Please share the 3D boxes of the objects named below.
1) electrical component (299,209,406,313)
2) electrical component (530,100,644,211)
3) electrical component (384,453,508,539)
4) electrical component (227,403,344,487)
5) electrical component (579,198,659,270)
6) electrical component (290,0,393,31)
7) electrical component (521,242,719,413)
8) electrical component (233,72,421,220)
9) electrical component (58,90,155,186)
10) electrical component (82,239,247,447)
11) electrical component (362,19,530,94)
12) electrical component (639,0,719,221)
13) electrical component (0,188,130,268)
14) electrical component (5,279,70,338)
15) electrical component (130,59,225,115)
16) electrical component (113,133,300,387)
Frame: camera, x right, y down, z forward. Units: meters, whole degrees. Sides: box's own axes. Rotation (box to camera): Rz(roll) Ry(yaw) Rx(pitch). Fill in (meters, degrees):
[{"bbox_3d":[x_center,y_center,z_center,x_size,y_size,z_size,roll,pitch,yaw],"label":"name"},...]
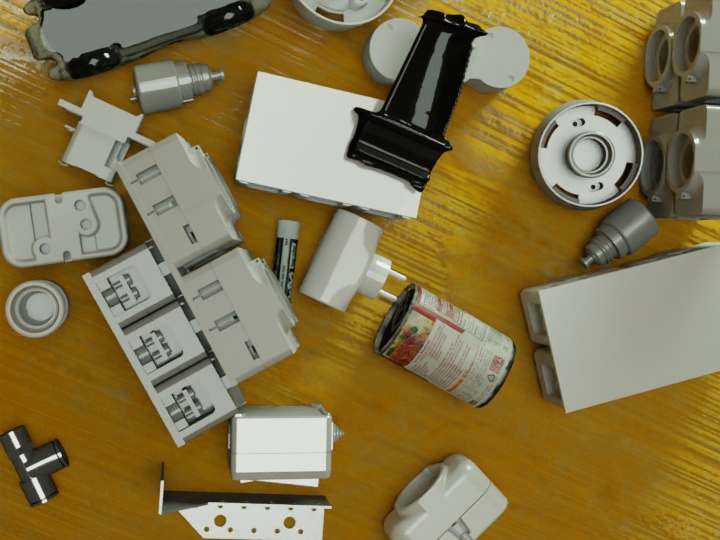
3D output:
[{"bbox_3d":[0.000,0.000,0.906,0.079,0.044,0.077,26,86,-10],"label":"electrical component"},{"bbox_3d":[0.199,-0.101,0.941,0.099,0.064,0.099,0,95,3],"label":"electrical component"},{"bbox_3d":[0.069,0.205,0.917,0.095,0.054,0.059,-43,97,-7],"label":"electrical component"},{"bbox_3d":[-0.061,0.145,0.890,0.096,0.062,0.061,1,91,-10],"label":"electrical component"},{"bbox_3d":[0.226,-0.029,0.947,0.078,0.040,0.040,-38,97,-6],"label":"electrical component"},{"bbox_3d":[-0.017,-0.246,0.889,0.099,0.064,0.099,0,91,-10],"label":"electrical component"},{"bbox_3d":[0.244,0.046,0.941,0.186,0.060,0.105,-14,93,-9],"label":"electrical component"},{"bbox_3d":[-0.023,-0.100,0.892,0.150,0.062,0.089,12,89,-10],"label":"electrical component"},{"bbox_3d":[-0.209,-0.105,0.870,0.081,0.042,0.063,25,89,-9],"label":"electrical component"},{"bbox_3d":[-0.154,0.054,0.858,0.062,0.089,0.150,-29,96,-8],"label":"electrical component"},{"bbox_3d":[0.076,-0.181,0.901,0.138,0.074,0.052,2,91,-10],"label":"electrical component"},{"bbox_3d":[0.293,-0.138,0.923,0.060,0.105,0.186,2,91,-10],"label":"electrical component"},{"bbox_3d":[-0.234,-0.033,0.858,0.095,0.059,0.053,-8,93,-9],"label":"electrical component"},{"bbox_3d":[-0.256,0.030,0.857,0.045,0.055,0.045,0,91,-10],"label":"electrical component"},{"bbox_3d":[-0.150,-0.153,0.880,0.078,0.040,0.040,-13,93,-10],"label":"electrical component"},{"bbox_3d":[-0.112,-0.010,0.844,0.060,0.105,0.186,-28,90,-1],"label":"electrical component"}]
